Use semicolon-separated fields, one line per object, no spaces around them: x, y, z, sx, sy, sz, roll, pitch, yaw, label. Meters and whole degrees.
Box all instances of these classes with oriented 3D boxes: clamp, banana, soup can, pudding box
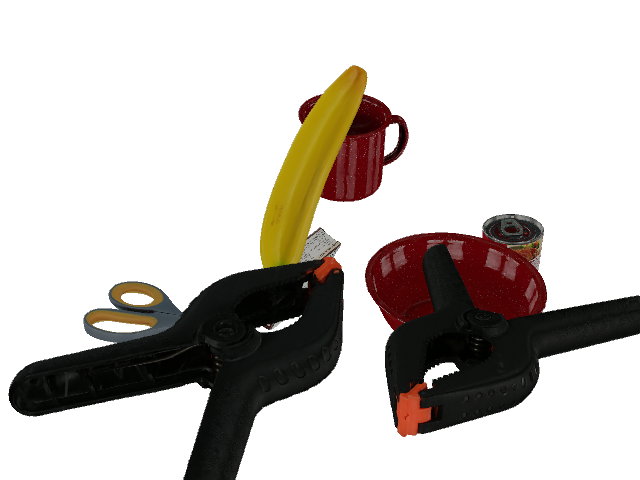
-0.040;0.062;0.488;0.171;0.039;0.120;-28;51;-32;clamp
-0.009;-0.046;0.851;0.037;0.197;0.070;28;-20;-31;banana
0.218;0.030;1.219;0.068;0.102;0.068;-2;29;1;soup can
0.095;0.059;0.683;0.165;0.036;0.209;18;30;35;clamp
-0.031;0.044;1.249;0.039;0.090;0.113;36;33;9;pudding box

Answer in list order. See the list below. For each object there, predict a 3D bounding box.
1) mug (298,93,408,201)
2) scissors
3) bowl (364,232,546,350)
0.035;-0.096;1.083;0.117;0.081;0.093;-14;39;-20;mug
-0.122;0.072;1.017;0.201;0.016;0.096;2;32;-6;scissors
0.118;0.057;0.960;0.162;0.055;0.162;2;33;-2;bowl
